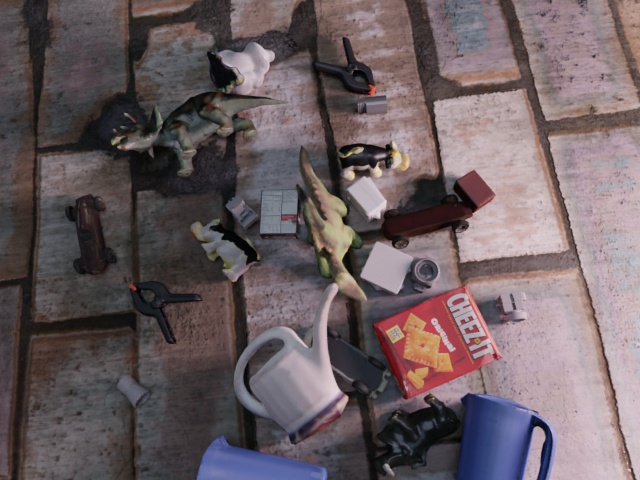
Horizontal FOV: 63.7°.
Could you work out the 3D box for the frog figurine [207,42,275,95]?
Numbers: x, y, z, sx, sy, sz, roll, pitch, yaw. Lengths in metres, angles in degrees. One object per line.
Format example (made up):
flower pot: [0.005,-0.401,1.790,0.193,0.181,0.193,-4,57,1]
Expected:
frog figurine: [-0.195,-0.435,1.301,0.138,0.120,0.162,27,42,20]

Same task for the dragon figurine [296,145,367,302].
dragon figurine: [0.003,-0.055,1.085,0.122,0.240,0.415,-24,75,4]

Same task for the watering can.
watering can: [-0.031,0.258,1.016,0.343,0.105,0.225,-44,81,24]
